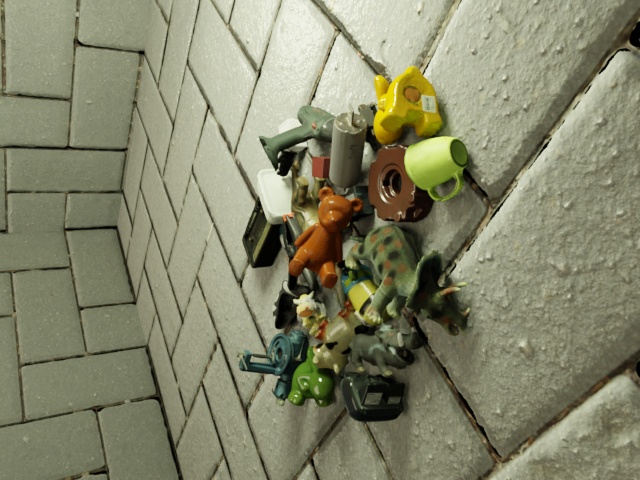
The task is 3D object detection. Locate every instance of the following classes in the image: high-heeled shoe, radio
[{"bbox_3d":[-0.086,0.194,1.537,0.249,0.086,0.145,166,119,-75],"label":"high-heeled shoe"},{"bbox_3d":[-0.170,-0.029,1.681,0.131,0.073,0.229,63,141,32],"label":"radio"}]

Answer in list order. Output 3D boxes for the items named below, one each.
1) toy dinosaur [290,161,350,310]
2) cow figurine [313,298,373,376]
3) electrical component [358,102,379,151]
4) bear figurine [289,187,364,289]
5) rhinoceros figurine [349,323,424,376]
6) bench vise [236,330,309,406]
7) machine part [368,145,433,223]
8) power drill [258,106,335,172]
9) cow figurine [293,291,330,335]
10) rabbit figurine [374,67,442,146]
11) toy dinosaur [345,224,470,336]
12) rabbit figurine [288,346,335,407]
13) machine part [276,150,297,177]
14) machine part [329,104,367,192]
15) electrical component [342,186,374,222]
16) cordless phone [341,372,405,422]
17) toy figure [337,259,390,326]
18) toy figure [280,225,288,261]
[{"bbox_3d":[-0.003,-0.004,1.398,0.198,0.105,0.471,-58,46,53],"label":"toy dinosaur"},{"bbox_3d":[0.052,0.247,1.316,0.127,0.085,0.195,42,116,-4],"label":"cow figurine"},{"bbox_3d":[0.120,-0.264,1.225,0.078,0.045,0.102,83,167,-58],"label":"electrical component"},{"bbox_3d":[0.018,-0.010,1.220,0.132,0.120,0.195,-82,17,-66],"label":"bear figurine"},{"bbox_3d":[0.147,0.238,1.187,0.190,0.073,0.112,-16,82,48],"label":"rhinoceros figurine"},{"bbox_3d":[-0.135,0.357,1.525,0.129,0.240,0.223,35,106,56],"label":"bench vise"},{"bbox_3d":[0.169,-0.120,1.145,0.179,0.056,0.179,5,96,59],"label":"machine part"},{"bbox_3d":[-0.043,-0.256,1.352,0.085,0.207,0.232,59,179,-40],"label":"power drill"},{"bbox_3d":[-0.021,0.178,1.399,0.167,0.068,0.098,61,-170,-58],"label":"cow figurine"},{"bbox_3d":[0.154,-0.266,1.106,0.173,0.122,0.162,125,137,-67],"label":"rabbit figurine"},{"bbox_3d":[0.158,0.043,1.130,0.192,0.131,0.405,-55,37,23],"label":"toy dinosaur"},{"bbox_3d":[0.002,0.366,1.405,0.170,0.121,0.159,153,133,-71],"label":"rabbit figurine"},{"bbox_3d":[-0.092,-0.215,1.479,0.084,0.039,0.139,-60,2,-3],"label":"machine part"},{"bbox_3d":[0.064,-0.204,1.239,0.243,0.079,0.079,96,153,-51],"label":"machine part"},{"bbox_3d":[0.098,-0.090,1.270,0.119,0.048,0.074,-20,76,59],"label":"electrical component"},{"bbox_3d":[0.091,0.335,1.227,0.184,0.146,0.088,18,97,57],"label":"cordless phone"},{"bbox_3d":[0.102,0.118,1.251,0.089,0.082,0.180,-59,43,45],"label":"toy figure"},{"bbox_3d":[-0.077,0.027,1.555,0.064,0.058,0.154,91,162,-70],"label":"toy figure"}]
